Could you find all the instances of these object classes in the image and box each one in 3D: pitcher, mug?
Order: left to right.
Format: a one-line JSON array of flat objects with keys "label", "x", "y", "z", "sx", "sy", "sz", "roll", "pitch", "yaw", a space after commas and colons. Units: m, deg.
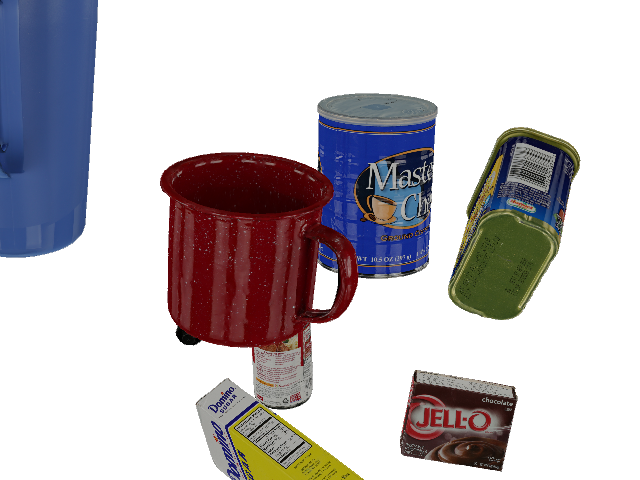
[{"label": "pitcher", "x": -0.239, "y": -0.109, "z": 0.826, "sx": 0.145, "sy": 0.243, "sz": 0.148, "roll": 25, "pitch": 31, "yaw": 35}, {"label": "mug", "x": -0.032, "y": 0.009, "z": 0.580, "sx": 0.117, "sy": 0.081, "sz": 0.093, "roll": 17, "pitch": 27, "yaw": 25}]

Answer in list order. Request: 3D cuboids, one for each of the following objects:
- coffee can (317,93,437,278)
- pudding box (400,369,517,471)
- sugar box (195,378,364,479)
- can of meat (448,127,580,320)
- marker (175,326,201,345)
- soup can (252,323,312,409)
[{"label": "coffee can", "x": 0.047, "y": -0.050, "z": 0.933, "sx": 0.103, "sy": 0.140, "sz": 0.103, "roll": 1, "pitch": 19, "yaw": -1}, {"label": "pudding box", "x": 0.148, "y": 0.194, "z": 1.152, "sx": 0.113, "sy": 0.090, "sz": 0.039, "roll": 8, "pitch": 21, "yaw": 1}, {"label": "sugar box", "x": -0.029, "y": 0.198, "z": 0.900, "sx": 0.176, "sy": 0.093, "sz": 0.048, "roll": 27, "pitch": 52, "yaw": 36}, {"label": "can of meat", "x": 0.126, "y": -0.008, "z": 0.703, "sx": 0.057, "sy": 0.083, "sz": 0.102, "roll": 21, "pitch": -43, "yaw": 3}, {"label": "marker", "x": -0.089, "y": 0.036, "z": 0.775, "sx": 0.020, "sy": 0.020, "sz": 0.121, "roll": 0, "pitch": 30, "yaw": 0}, {"label": "soup can", "x": -0.043, "y": 0.130, "z": 1.201, "sx": 0.068, "sy": 0.102, "sz": 0.068, "roll": -1, "pitch": 25, "yaw": 0}]
